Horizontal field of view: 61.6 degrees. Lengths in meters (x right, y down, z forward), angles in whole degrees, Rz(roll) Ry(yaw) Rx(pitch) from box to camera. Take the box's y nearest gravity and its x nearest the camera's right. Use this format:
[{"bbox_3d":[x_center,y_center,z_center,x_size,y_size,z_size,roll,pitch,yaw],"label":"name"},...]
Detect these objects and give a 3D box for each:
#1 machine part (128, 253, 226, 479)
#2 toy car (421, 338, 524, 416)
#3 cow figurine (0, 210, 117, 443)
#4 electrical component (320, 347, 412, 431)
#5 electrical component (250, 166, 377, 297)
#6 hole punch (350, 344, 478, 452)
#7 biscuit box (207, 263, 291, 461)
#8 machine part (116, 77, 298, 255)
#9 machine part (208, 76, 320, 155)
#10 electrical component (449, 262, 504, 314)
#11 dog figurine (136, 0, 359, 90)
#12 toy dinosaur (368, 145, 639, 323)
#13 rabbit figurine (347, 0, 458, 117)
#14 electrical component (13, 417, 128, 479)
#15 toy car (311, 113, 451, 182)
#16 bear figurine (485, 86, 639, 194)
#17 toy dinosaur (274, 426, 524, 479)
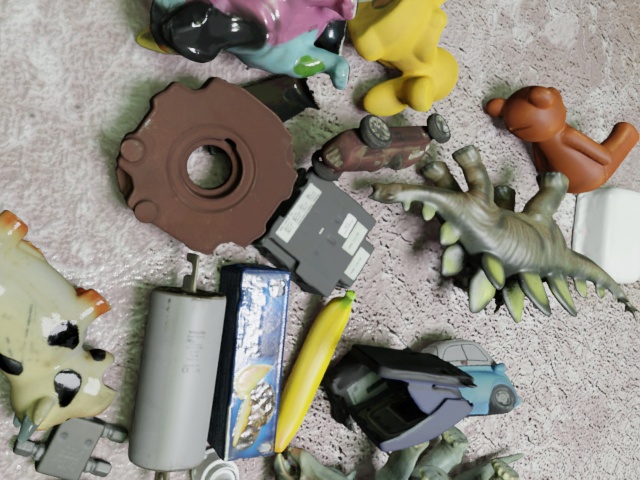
[{"bbox_3d":[-0.142,0.134,0.539,0.079,0.079,0.243,10,88,-29],"label":"machine part"},{"bbox_3d":[0.177,0.183,0.714,0.162,0.109,0.103,6,66,-18],"label":"toy car"},{"bbox_3d":[-0.254,0.085,0.473,0.127,0.086,0.194,-47,115,-25],"label":"cow figurine"},{"bbox_3d":[0.061,0.171,0.669,0.119,0.048,0.074,-32,107,-24],"label":"electrical component"},{"bbox_3d":[-0.001,-0.002,0.622,0.134,0.058,0.115,42,75,-24],"label":"electrical component"},{"bbox_3d":[0.096,0.171,0.592,0.116,0.142,0.092,7,88,-14],"label":"hole punch"},{"bbox_3d":[-0.078,0.127,0.583,0.059,0.063,0.202,5,90,-30],"label":"biscuit box"},{"bbox_3d":[-0.110,-0.073,0.539,0.179,0.056,0.179,-4,103,-19],"label":"machine part"},{"bbox_3d":[-0.069,-0.148,0.590,0.139,0.039,0.084,-23,99,-24],"label":"machine part"},{"bbox_3d":[0.229,0.054,0.758,0.102,0.045,0.078,33,78,-26],"label":"electrical component"},{"bbox_3d":[-0.074,-0.234,0.545,0.219,0.192,0.108,5,133,-7],"label":"dog figurine"},{"bbox_3d":[0.269,0.008,0.718,0.471,0.105,0.198,13,71,-23],"label":"toy dinosaur"},{"bbox_3d":[0.116,-0.224,0.645,0.173,0.122,0.162,35,64,-47],"label":"rabbit figurine"},{"bbox_3d":[-0.240,0.195,0.520,0.094,0.021,0.063,29,78,-26],"label":"electrical component"},{"bbox_3d":[0.078,-0.103,0.614,0.202,0.089,0.053,-14,76,-49],"label":"toy car"},{"bbox_3d":[0.344,-0.163,0.774,0.195,0.120,0.132,45,68,-17],"label":"bear figurine"},{"bbox_3d":[0.127,0.337,0.680,0.404,0.131,0.192,25,106,-37],"label":"toy dinosaur"}]
